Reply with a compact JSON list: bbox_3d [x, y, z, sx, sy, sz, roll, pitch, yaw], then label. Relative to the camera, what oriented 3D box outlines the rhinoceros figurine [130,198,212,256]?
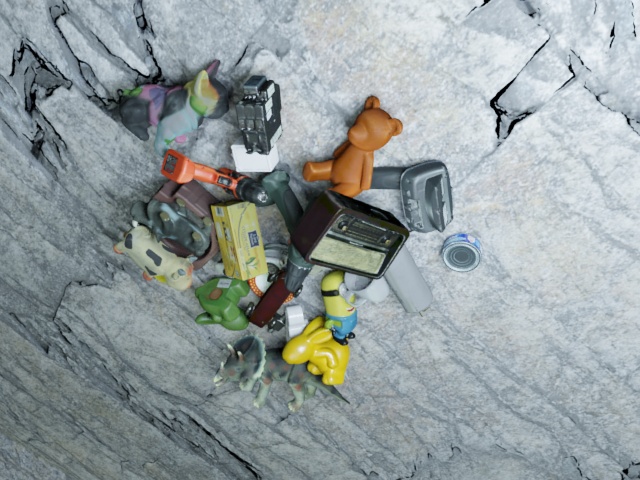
[{"bbox_3d":[-0.334,-0.036,1.212,0.190,0.073,0.112,28,140,-4],"label":"rhinoceros figurine"}]

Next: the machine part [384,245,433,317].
[{"bbox_3d":[0.187,0.080,1.212,0.079,0.079,0.243,-17,118,29],"label":"machine part"}]

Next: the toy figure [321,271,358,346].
[{"bbox_3d":[0.046,0.162,1.301,0.089,0.082,0.180,3,112,11],"label":"toy figure"}]

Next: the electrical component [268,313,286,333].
[{"bbox_3d":[-0.125,0.216,1.458,0.063,0.021,0.094,38,128,-9],"label":"electrical component"}]

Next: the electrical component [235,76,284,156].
[{"bbox_3d":[-0.117,-0.249,1.053,0.058,0.115,0.134,4,126,12],"label":"electrical component"}]

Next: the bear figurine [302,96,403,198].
[{"bbox_3d":[0.066,-0.170,1.038,0.120,0.132,0.195,55,143,25],"label":"bear figurine"}]

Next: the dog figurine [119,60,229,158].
[{"bbox_3d":[-0.291,-0.289,1.095,0.191,0.108,0.219,40,124,-8],"label":"dog figurine"}]

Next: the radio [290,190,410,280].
[{"bbox_3d":[0.066,-0.007,1.057,0.229,0.073,0.131,16,115,-45],"label":"radio"}]

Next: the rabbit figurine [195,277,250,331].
[{"bbox_3d":[-0.256,0.191,1.429,0.159,0.121,0.170,-5,138,16],"label":"rabbit figurine"}]

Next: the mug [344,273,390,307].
[{"bbox_3d":[0.111,0.111,1.239,0.081,0.109,0.107,33,178,44],"label":"mug"}]

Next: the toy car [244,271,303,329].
[{"bbox_3d":[-0.119,0.149,1.359,0.089,0.053,0.202,28,125,-11],"label":"toy car"}]

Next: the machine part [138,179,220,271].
[{"bbox_3d":[-0.324,-0.039,1.301,0.201,0.087,0.201,42,126,-13],"label":"machine part"}]

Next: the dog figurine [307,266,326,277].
[{"bbox_3d":[-0.005,-0.001,1.218,0.191,0.121,0.172,-7,90,44],"label":"dog figurine"}]

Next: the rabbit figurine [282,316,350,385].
[{"bbox_3d":[-0.010,0.285,1.379,0.173,0.122,0.162,15,105,-27],"label":"rabbit figurine"}]

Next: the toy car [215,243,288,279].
[{"bbox_3d":[-0.162,0.049,1.314,0.202,0.073,0.056,-9,121,25],"label":"toy car"}]

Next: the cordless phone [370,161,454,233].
[{"bbox_3d":[0.175,-0.087,1.106,0.184,0.089,0.146,6,128,30],"label":"cordless phone"}]

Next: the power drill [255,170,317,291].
[{"bbox_3d":[-0.068,-0.030,1.152,0.207,0.086,0.232,59,136,30],"label":"power drill"}]

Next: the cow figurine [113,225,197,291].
[{"bbox_3d":[-0.379,0.043,1.277,0.127,0.085,0.194,-28,111,40],"label":"cow figurine"}]

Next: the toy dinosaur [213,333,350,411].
[{"bbox_3d":[-0.095,0.360,1.485,0.405,0.131,0.192,6,111,-17],"label":"toy dinosaur"}]

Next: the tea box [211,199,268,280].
[{"bbox_3d":[-0.181,-0.003,1.204,0.098,0.068,0.169,11,115,56],"label":"tea box"}]
